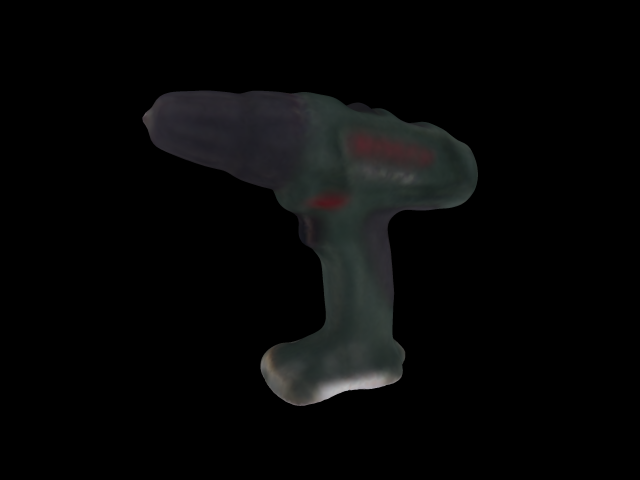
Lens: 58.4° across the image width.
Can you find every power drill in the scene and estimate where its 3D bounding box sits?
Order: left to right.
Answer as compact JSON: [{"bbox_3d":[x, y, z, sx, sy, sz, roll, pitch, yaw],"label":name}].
[{"bbox_3d":[0.004,0.001,0.400,0.230,0.208,0.075,-8,19,-24],"label":"power drill"}]
